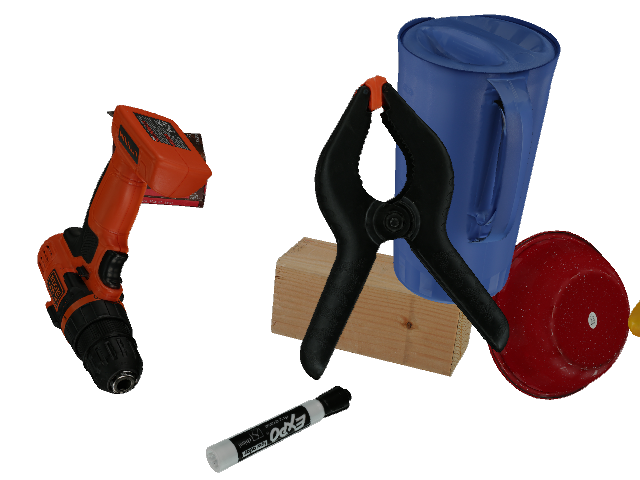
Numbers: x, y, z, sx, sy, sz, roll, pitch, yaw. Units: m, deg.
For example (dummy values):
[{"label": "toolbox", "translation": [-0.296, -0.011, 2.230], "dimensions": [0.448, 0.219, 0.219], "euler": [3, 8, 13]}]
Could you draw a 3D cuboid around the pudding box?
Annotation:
[{"label": "pudding box", "translation": [-0.160, -0.073, 1.043], "dimensions": [0.090, 0.039, 0.113], "euler": [5, 24, -12]}]

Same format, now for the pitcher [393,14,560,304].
[{"label": "pitcher", "translation": [0.127, -0.062, 0.926], "dimensions": [0.145, 0.243, 0.149], "euler": [19, 36, 25]}]

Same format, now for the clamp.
[{"label": "clamp", "translation": [0.031, -0.003, 0.604], "dimensions": [0.120, 0.171, 0.039], "euler": [-17, 2, -11]}]

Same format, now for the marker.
[{"label": "marker", "translation": [-0.027, 0.133, 0.764], "dimensions": [0.120, 0.020, 0.020], "euler": [-21, 12, -33]}]

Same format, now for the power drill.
[{"label": "power drill", "translation": [-0.156, 0.003, 0.841], "dimensions": [0.057, 0.188, 0.185], "euler": [14, 25, -40]}]

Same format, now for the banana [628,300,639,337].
[{"label": "banana", "translation": [0.295, 0.031, 0.702], "dimensions": [0.198, 0.037, 0.069], "euler": [-2, 33, 1]}]

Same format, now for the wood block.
[{"label": "wood block", "translation": [0.059, 0.070, 1.174], "dimensions": [0.206, 0.091, 0.090], "euler": [13, 22, 17]}]

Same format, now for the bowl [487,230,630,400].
[{"label": "bowl", "translation": [0.234, 0.072, 0.993], "dimensions": [0.161, 0.162, 0.055], "euler": [0, 1, -27]}]
